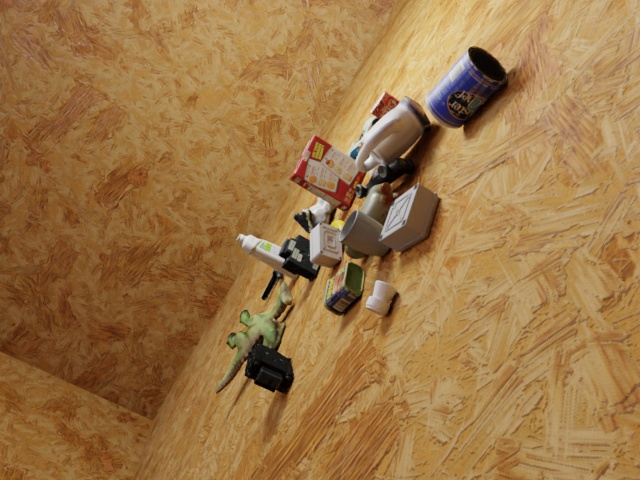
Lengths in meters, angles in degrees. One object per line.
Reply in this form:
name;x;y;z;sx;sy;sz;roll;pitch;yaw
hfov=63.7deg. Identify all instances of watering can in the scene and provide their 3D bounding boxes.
watering can;0.186;-0.258;1.363;0.223;0.104;0.347;-43;-8;6

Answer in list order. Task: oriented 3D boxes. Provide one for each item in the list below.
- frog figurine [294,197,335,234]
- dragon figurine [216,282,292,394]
frog figurine;0.006;-0.093;1.846;0.161;0.124;0.134;-26;-18;-29
dragon figurine;-0.201;0.326;1.656;0.121;0.415;0.242;31;-16;-20
